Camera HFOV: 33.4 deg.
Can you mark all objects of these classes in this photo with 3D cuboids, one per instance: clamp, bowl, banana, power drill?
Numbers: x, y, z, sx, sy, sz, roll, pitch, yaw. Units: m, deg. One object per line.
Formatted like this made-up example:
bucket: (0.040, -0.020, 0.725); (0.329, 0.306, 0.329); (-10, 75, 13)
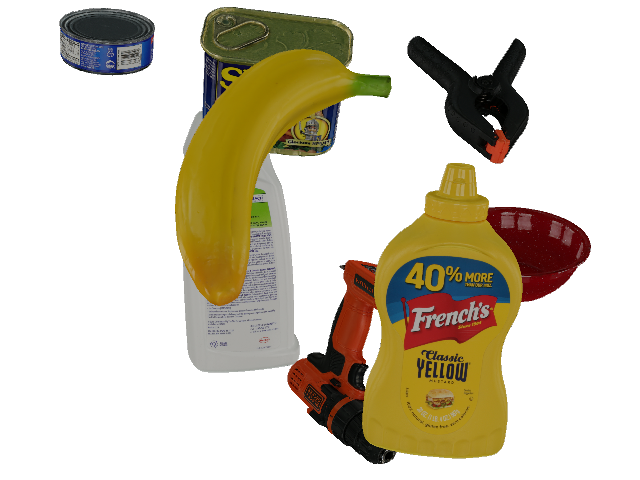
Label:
clamp: (0.144, -0.143, 1.024); (0.120, 0.039, 0.171); (2, 44, 2)
bowl: (0.212, 0.021, 1.173); (0.162, 0.055, 0.162); (-1, 28, 0)
banana: (-0.029, -0.047, 0.532); (0.070, 0.037, 0.197); (19, 46, 16)
power drill: (0.048, 0.130, 1.178); (0.057, 0.188, 0.185); (13, 16, -41)

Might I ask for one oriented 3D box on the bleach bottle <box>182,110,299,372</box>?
bleach bottle: (-0.066, -0.014, 0.909); (0.102, 0.251, 0.068); (-4, 22, -16)

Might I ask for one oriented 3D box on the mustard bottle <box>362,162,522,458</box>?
mustard bottle: (0.082, 0.045, 0.702); (0.096, 0.192, 0.058); (5, 13, 3)

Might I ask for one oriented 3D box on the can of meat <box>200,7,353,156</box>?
can of meat: (-0.033, -0.108, 0.745); (0.102, 0.057, 0.084); (7, -43, -2)

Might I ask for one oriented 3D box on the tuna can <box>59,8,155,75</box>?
tuna can: (-0.195, -0.183, 0.979); (0.086, 0.034, 0.086); (6, 31, -4)
